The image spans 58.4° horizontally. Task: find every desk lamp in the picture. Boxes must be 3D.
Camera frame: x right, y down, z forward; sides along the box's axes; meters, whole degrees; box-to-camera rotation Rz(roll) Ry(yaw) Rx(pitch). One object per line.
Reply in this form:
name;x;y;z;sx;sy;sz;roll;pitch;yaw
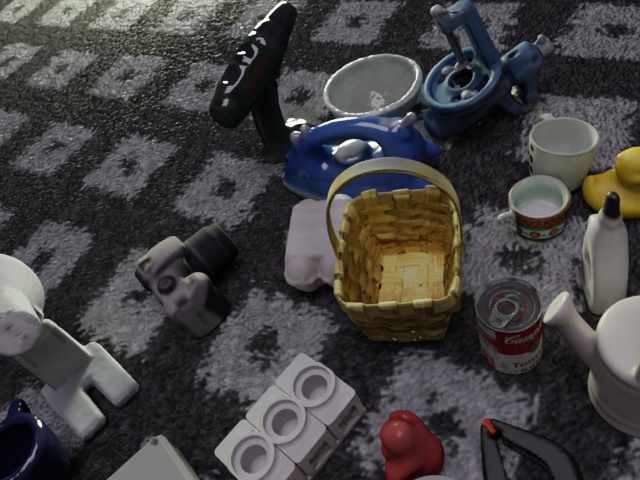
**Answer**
desk lamp;-0.368;0.129;0.743;0.202;0.214;0.118;27;65;35

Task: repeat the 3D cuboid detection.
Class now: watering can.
watering can;0.299;0.101;0.530;0.172;0.194;0.101;-1;52;20

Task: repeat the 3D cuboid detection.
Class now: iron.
iron;0.040;-0.129;0.854;0.257;0.142;0.119;1;53;22

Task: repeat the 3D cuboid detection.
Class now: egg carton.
egg carton;0.007;0.003;0.805;0.107;0.070;0.150;-7;50;15

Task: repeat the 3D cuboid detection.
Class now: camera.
camera;-0.181;0.042;0.823;0.137;0.101;0.142;-41;50;-15

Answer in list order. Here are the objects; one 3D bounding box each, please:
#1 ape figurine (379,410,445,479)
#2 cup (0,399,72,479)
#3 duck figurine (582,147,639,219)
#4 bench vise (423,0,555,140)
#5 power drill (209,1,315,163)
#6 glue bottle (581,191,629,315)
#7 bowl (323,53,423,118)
ape figurine;0.086;0.210;0.587;0.075;0.092;0.078;15;58;30
cup;-0.354;0.263;0.707;0.091;0.095;0.117;-24;48;0
duck figurine;0.388;-0.079;0.721;0.104;0.086;0.077;1;53;22
bench vise;0.235;-0.273;0.848;0.207;0.220;0.121;-36;49;-11
power drill;-0.082;-0.244;0.951;0.075;0.209;0.230;16;59;31
glue bottle;0.308;0.007;0.619;0.037;0.173;0.078;-9;49;13
bowl;0.094;-0.236;0.969;0.167;0.075;0.167;-10;49;12
